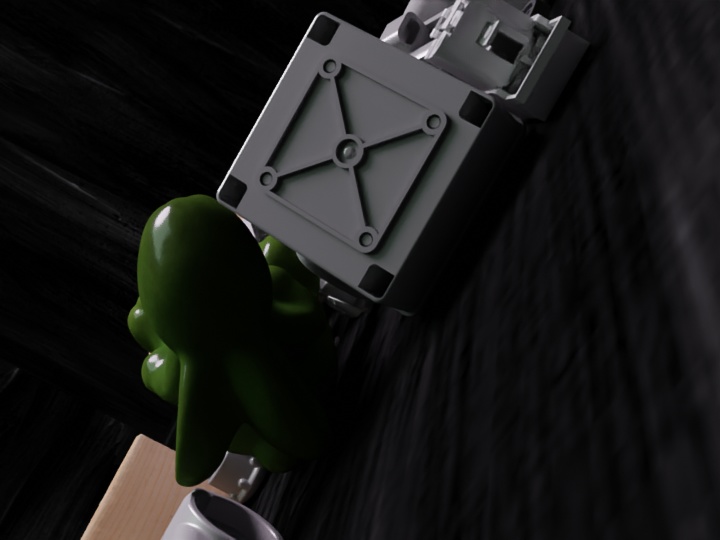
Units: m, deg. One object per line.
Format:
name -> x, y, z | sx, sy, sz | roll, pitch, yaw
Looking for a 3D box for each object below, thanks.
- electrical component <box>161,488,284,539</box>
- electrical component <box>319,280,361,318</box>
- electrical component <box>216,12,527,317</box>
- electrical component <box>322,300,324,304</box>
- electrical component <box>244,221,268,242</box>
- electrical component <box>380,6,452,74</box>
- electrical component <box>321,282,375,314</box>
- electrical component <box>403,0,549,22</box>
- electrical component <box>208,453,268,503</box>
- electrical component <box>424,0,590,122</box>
electrical component -> -0.076, 0.152, 0.542 | 0.059, 0.054, 0.095 | -60, 7, 4
electrical component -> -0.016, -0.004, 0.744 | 0.058, 0.057, 0.078 | -62, 7, -8
electrical component -> 0.005, -0.051, 0.519 | 0.108, 0.109, 0.056 | -60, -24, 5
electrical component -> -0.048, -0.014, 1.015 | 0.108, 0.060, 0.108 | -59, 7, 12
electrical component -> -0.082, 0.042, 0.762 | 0.089, 0.061, 0.150 | -38, 33, 9
electrical component -> 0.059, -0.124, 0.638 | 0.057, 0.078, 0.058 | -20, 36, 47
electrical component -> 0.000, 0.000, 0.683 | 0.040, 0.040, 0.046 | 167, 127, -81
electrical component -> 0.086, -0.194, 0.686 | 0.113, 0.078, 0.057 | -63, 4, -23
electrical component -> -0.095, 0.129, 0.745 | 0.048, 0.062, 0.048 | -59, 7, 11
electrical component -> 0.067, -0.104, 0.512 | 0.042, 0.064, 0.081 | -59, 7, 3
